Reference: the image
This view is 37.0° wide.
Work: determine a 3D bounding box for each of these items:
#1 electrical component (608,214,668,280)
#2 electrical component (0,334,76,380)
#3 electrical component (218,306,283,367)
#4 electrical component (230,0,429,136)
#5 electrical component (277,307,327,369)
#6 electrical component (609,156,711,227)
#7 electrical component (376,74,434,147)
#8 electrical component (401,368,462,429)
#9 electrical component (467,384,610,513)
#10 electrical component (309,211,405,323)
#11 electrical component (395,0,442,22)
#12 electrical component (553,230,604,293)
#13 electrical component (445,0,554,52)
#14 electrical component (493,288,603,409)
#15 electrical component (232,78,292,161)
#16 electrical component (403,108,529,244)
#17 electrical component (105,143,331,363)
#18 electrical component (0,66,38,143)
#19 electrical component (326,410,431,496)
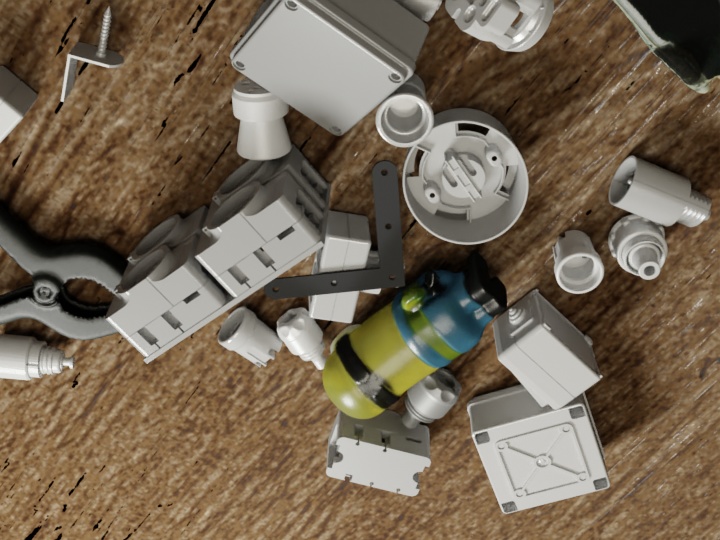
[{"bbox_3d":[0.237,-0.015,0.902,0.048,0.062,0.048,1,120,1],"label":"electrical component"},{"bbox_3d":[-0.301,0.081,0.985,0.078,0.040,0.040,5,120,-2],"label":"electrical component"},{"bbox_3d":[-0.098,0.061,0.970,0.046,0.040,0.040,38,114,-26],"label":"electrical component"},{"bbox_3d":[-0.024,-0.167,0.798,0.109,0.056,0.109,32,148,-17],"label":"electrical component"},{"bbox_3d":[-0.048,0.065,0.972,0.035,0.035,0.061,-24,119,15],"label":"electrical component"},{"bbox_3d":[0.252,-0.059,0.887,0.081,0.043,0.043,20,119,-11],"label":"electrical component"},{"bbox_3d":[0.035,-0.129,0.838,0.044,0.065,0.044,1,121,1],"label":"electrical component"},{"bbox_3d":[0.062,0.121,0.998,0.043,0.043,0.062,29,118,-15],"label":"electrical component"},{"bbox_3d":[0.168,0.163,1.011,0.109,0.056,0.108,-17,118,11],"label":"electrical component"},{"bbox_3d":[0.000,0.000,0.926,0.076,0.047,0.083,8,120,-9],"label":"electrical component"},{"bbox_3d":[0.030,-0.212,0.805,0.065,0.044,0.044,18,119,-14],"label":"electrical component"},{"bbox_3d":[0.184,-0.008,0.917,0.040,0.046,0.040,1,120,1],"label":"electrical component"},{"bbox_3d":[0.105,-0.196,0.796,0.057,0.078,0.058,18,121,-33],"label":"electrical component"},{"bbox_3d":[0.158,0.069,0.953,0.096,0.061,0.061,41,113,-20],"label":"electrical component"},{"bbox_3d":[-0.078,-0.121,0.858,0.045,0.045,0.055,-1,120,2],"label":"electrical component"},{"bbox_3d":[0.084,-0.078,0.868,0.099,0.064,0.099,0,121,1],"label":"electrical component"},{"bbox_3d":[-0.118,-0.018,0.884,0.186,0.105,0.060,-33,114,19],"label":"electrical component"},{"bbox_3d":[-0.317,-0.129,0.858,0.083,0.047,0.076,-40,112,22],"label":"electrical component"},{"bbox_3d":[0.017,0.168,1.019,0.089,0.055,0.050,15,120,-7],"label":"electrical component"}]
